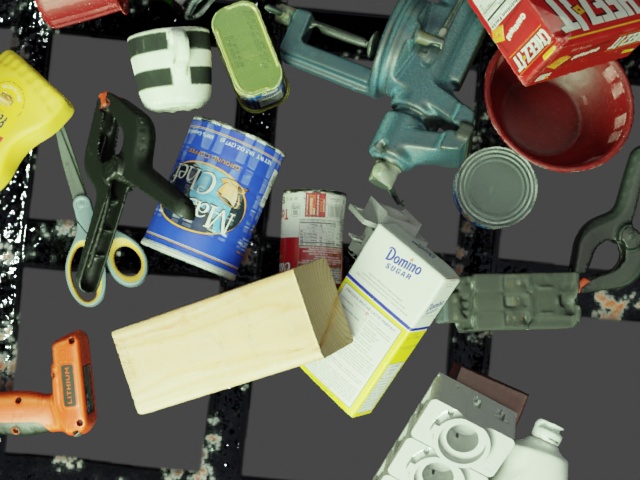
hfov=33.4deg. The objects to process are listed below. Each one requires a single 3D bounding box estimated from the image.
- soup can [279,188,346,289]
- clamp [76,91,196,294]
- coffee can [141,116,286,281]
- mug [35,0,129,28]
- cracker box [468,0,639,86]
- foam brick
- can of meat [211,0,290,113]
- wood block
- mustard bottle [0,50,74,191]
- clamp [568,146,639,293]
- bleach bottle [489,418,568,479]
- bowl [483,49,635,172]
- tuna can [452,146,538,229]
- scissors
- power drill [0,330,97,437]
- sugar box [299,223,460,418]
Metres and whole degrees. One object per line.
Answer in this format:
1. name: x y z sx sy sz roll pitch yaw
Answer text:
1. soup can: -0.007 0.001 1.100 0.068 0.068 0.102 3 86 -1
2. clamp: -0.191 -0.067 1.073 0.165 0.036 0.210 -26 58 32
3. coffee can: -0.108 -0.041 1.084 0.103 0.103 0.140 22 86 1
4. mug: -0.254 -0.278 1.112 0.081 0.093 0.117 -15 56 3
5. cracker box: 0.220 -0.272 1.066 0.163 0.072 0.214 -20 72 -33
6. foam brick: 0.167 0.165 1.098 0.078 0.053 0.051 24 87 0
7. can of meat: -0.072 -0.189 1.102 0.057 0.084 0.102 -22 87 0
8. wood block: -0.085 0.095 1.044 0.206 0.090 0.090 -19 88 21
9. mustard bottle: -0.352 -0.099 1.107 0.096 0.058 0.191 42 87 11
10. clamp: 0.332 -0.001 1.118 0.120 0.039 0.171 38 91 8
11. bleach bottle: 0.178 0.298 1.086 0.102 0.068 0.251 25 84 -1
12. bowl: 0.239 -0.138 1.106 0.162 0.055 0.162 3 73 -9
13. tuna can: 0.183 -0.054 1.122 0.086 0.034 0.086 0 87 -1
14. scissors: -0.231 -0.030 1.126 0.096 0.016 0.202 -2 86 -2
15. power drill: -0.330 0.141 1.094 0.187 0.057 0.184 -8 90 2
16. sugar box: 0.055 0.079 1.062 0.093 0.048 0.176 42 109 26
